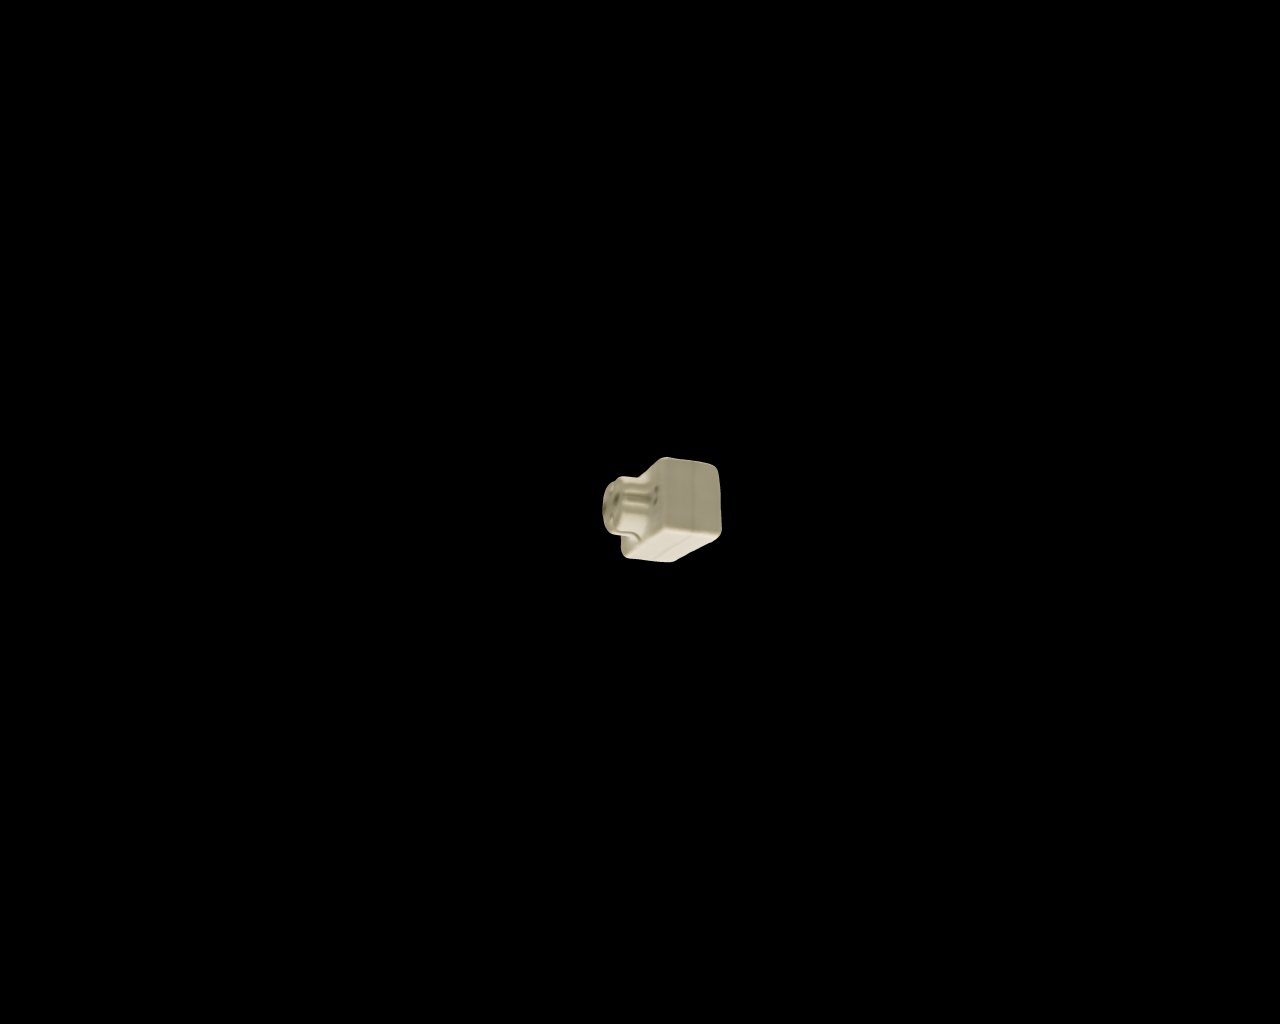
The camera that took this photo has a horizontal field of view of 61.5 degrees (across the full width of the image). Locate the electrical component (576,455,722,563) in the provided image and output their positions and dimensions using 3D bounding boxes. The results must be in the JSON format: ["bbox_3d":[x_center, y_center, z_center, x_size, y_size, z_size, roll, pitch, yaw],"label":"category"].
[{"bbox_3d":[0.001,-0.003,0.650,0.077,0.047,0.065,8,-20,-22],"label":"electrical component"}]
